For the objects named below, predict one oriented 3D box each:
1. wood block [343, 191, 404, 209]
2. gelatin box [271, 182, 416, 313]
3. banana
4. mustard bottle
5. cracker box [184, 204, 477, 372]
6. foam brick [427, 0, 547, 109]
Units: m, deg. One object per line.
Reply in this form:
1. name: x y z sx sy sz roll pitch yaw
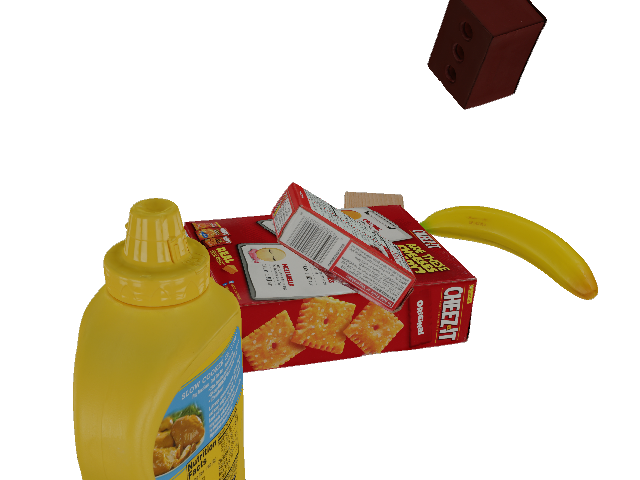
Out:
1. wood block: 0.077 0.011 1.547 0.091 0.090 0.206 4 26 -1
2. gelatin box: 0.013 0.004 0.671 0.089 0.030 0.073 32 10 -12
3. banana: 0.183 0.004 1.040 0.198 0.069 0.037 18 -29 27
4. mustard bottle: -0.065 0.073 0.445 0.058 0.192 0.096 12 28 20
5. cracker box: 0.002 0.037 0.926 0.213 0.072 0.164 -5 27 -19
6. foam brick: 0.121 -0.145 0.786 0.051 0.053 0.078 -22 -29 -25
